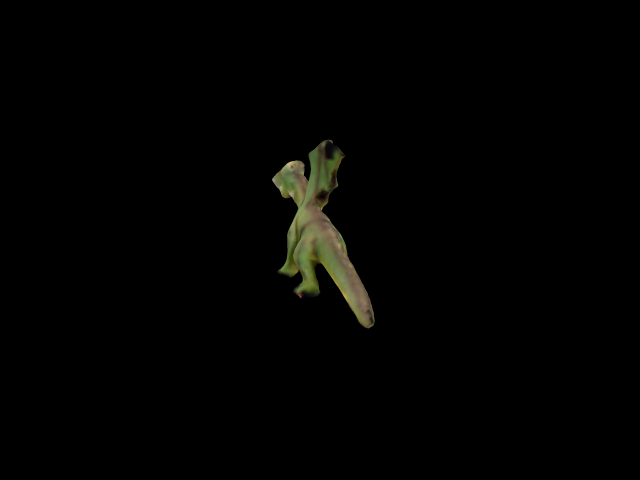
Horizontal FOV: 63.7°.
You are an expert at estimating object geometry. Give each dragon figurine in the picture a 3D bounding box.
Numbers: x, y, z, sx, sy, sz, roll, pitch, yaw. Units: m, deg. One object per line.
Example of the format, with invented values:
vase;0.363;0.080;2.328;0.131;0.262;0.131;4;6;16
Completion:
dragon figurine;0.003;-0.043;0.850;0.122;0.240;0.414;-6;17;-22
